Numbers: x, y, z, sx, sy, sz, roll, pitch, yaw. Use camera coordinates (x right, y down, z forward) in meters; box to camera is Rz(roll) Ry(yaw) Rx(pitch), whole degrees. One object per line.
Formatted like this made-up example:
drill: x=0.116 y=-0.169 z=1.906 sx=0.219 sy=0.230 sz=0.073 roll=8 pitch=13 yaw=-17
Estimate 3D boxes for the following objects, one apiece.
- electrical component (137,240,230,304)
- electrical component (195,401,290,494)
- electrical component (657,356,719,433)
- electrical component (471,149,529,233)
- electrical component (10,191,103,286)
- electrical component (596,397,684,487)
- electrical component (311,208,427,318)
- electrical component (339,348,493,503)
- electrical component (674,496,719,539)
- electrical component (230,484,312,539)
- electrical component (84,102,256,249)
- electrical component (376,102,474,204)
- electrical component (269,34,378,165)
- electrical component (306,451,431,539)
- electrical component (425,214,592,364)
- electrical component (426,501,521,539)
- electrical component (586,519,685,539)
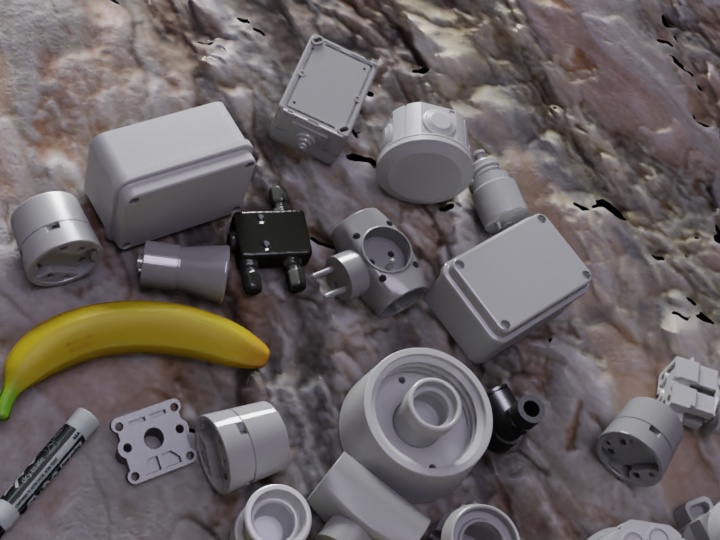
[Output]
electrical component: x=-0.131 y=-0.001 z=0.794 sx=0.065 sy=0.044 sz=0.044 roll=8 pitch=59 yaw=-10
electrical component: x=-0.080 y=0.120 z=0.736 sx=0.047 sy=0.055 sz=0.055 roll=-14 pitch=67 yaw=-30
electrical component: x=0.276 y=0.105 z=0.878 sx=0.055 sy=0.048 sz=0.066 roll=18 pitch=57 yaw=0
electrical component: x=0.115 y=-0.068 z=0.921 sx=0.040 sy=0.040 sz=0.078 roll=-9 pitch=65 yaw=-24
electrical component: x=-0.218 y=-0.023 z=0.768 sx=0.055 sy=0.055 sz=0.047 roll=-16 pitch=64 yaw=-27
electrical component: x=0.219 y=0.132 z=0.837 sx=0.055 sy=0.055 sz=0.047 roll=41 pitch=53 yaw=6
electrical component: x=0.000 y=0.000 z=0.838 sx=0.079 sy=0.044 sz=0.077 roll=-22 pitch=71 yaw=-28
electrical component: x=0.045 y=0.108 z=0.783 sx=0.108 sy=0.060 sz=0.108 roll=9 pitch=59 yaw=-15
electrical component: x=0.278 y=0.206 z=0.813 sx=0.058 sy=0.057 sz=0.078 roll=-12 pitch=66 yaw=-25
electrical component: x=-0.060 y=0.171 z=0.712 sx=0.045 sy=0.055 sz=0.045 roll=9 pitch=59 yaw=-15
electrical component: x=-0.142 y=-0.070 z=0.807 sx=0.113 sy=0.078 sz=0.057 roll=-21 pitch=68 yaw=-29
electrical component: x=0.054 y=-0.096 z=0.893 sx=0.080 sy=0.080 sz=0.051 roll=12 pitch=53 yaw=-13
electrical component: x=-0.034 y=-0.134 z=0.898 sx=0.062 sy=0.061 sz=0.096 roll=24 pitch=64 yaw=-6
electrical component: x=-0.004 y=0.178 z=0.736 sx=0.077 sy=0.043 sz=0.079 roll=38 pitch=56 yaw=5
electrical component: x=0.121 y=0.013 z=0.867 sx=0.113 sy=0.057 sz=0.078 roll=-28 pitch=74 yaw=-30
electrical component: x=0.077 y=0.196 z=0.746 sx=0.058 sy=0.057 sz=0.078 roll=33 pitch=56 yaw=0
electrical component: x=0.201 y=0.222 z=0.779 sx=0.080 sy=0.051 sz=0.080 roll=9 pitch=59 yaw=-15
